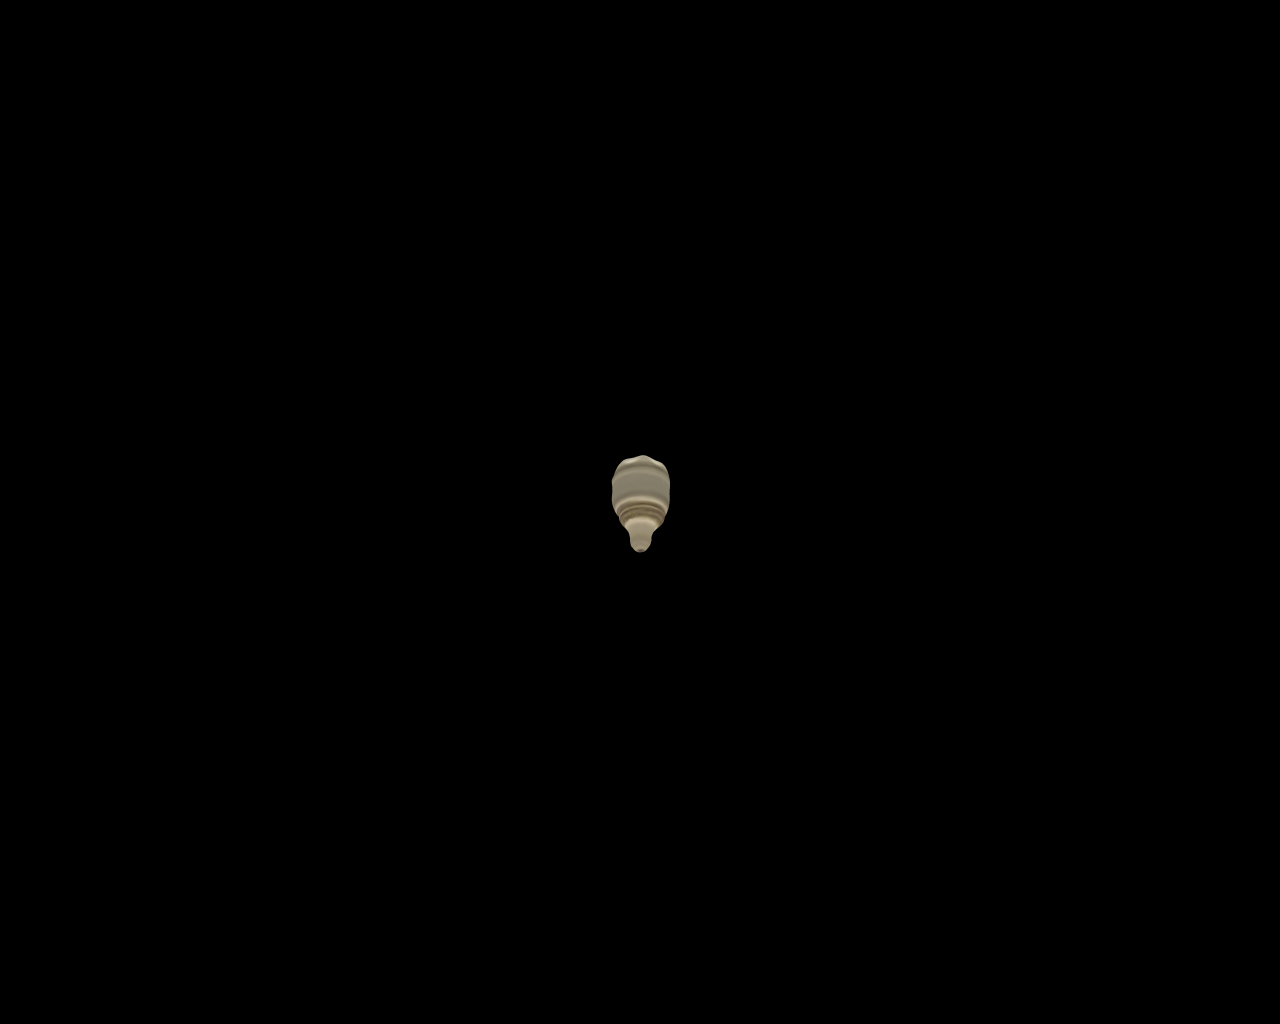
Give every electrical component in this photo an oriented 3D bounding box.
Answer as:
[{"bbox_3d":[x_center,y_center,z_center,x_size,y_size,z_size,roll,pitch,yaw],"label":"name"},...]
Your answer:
[{"bbox_3d":[0.001,-0.003,0.650,0.035,0.061,0.035,0,-32,0],"label":"electrical component"}]
